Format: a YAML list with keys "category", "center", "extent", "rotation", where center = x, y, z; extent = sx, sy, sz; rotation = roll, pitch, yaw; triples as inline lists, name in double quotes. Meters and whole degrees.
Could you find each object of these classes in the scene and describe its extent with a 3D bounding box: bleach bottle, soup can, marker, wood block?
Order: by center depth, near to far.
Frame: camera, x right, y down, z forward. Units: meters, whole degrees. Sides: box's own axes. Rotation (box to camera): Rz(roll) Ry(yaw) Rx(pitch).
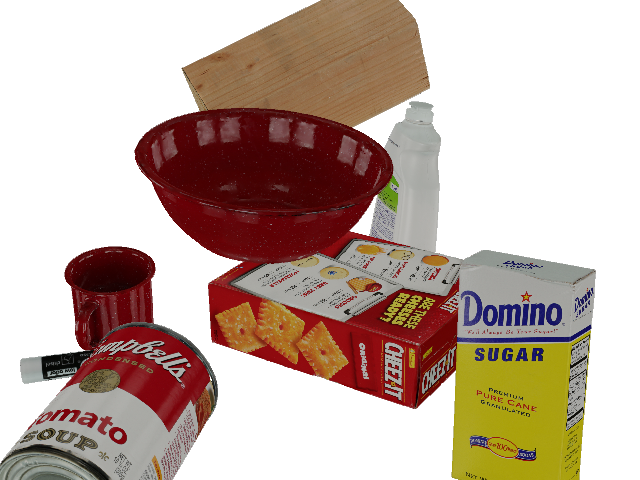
- category: "soup can"
  center: [-0.098, 0.094, 0.501]
  extent: [0.069, 0.068, 0.102]
  rotation: [0, 27, 19]
- category: "marker"
  center: [-0.162, 0.089, 0.800]
  extent: [0.121, 0.020, 0.020]
  rotation: [-7, 1, -9]
- category: "wood block"
  center: [-0.012, -0.153, 1.010]
  extent: [0.206, 0.090, 0.091]
  rotation: [-27, -41, -6]
- category: "bleach bottle"
  center: [0.101, -0.032, 1.229]
  extent: [0.068, 0.251, 0.103]
  rotation: [-2, 22, -24]

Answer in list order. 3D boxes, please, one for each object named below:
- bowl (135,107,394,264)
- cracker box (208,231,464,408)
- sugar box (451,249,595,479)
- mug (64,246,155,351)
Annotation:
- category: "bowl"
  center: [-0.036, -0.031, 0.678]
  extent: [0.162, 0.055, 0.162]
  rotation: [4, 27, -2]
- category: "cracker box"
  center: [0.032, 0.061, 0.962]
  extent: [0.214, 0.072, 0.163]
  rotation: [15, 29, 30]
- category: "sugar box"
  center: [0.147, 0.101, 0.787]
  extent: [0.093, 0.176, 0.048]
  rotation: [10, 20, 36]
- category: "mug"
  center: [-0.221, 0.070, 1.113]
  extent: [0.093, 0.081, 0.117]
  rotation: [9, 32, 12]
